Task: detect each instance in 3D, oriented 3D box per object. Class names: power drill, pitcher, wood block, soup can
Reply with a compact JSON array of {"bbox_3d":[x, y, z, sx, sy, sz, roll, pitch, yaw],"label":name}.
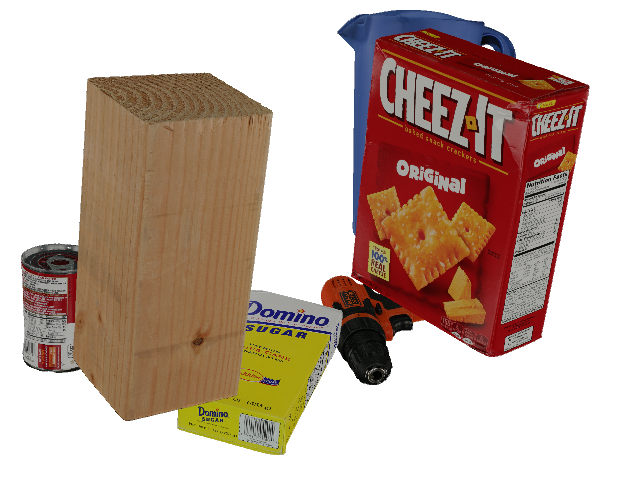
[{"bbox_3d":[0.103,0.086,1.136,0.187,0.057,0.184,-5,28,-10],"label":"power drill"},{"bbox_3d":[0.105,-0.116,1.115,0.149,0.243,0.144,11,15,33],"label":"pitcher"},{"bbox_3d":[-0.102,0.002,0.705,0.090,0.206,0.090,-8,29,-34],"label":"wood block"},{"bbox_3d":[-0.240,0.062,0.981,0.068,0.102,0.068,5,19,-2],"label":"soup can"}]

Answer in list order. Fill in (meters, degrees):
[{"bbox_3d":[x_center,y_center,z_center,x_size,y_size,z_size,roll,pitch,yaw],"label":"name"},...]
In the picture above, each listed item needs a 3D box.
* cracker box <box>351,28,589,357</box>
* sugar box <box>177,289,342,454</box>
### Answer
[{"bbox_3d":[0.107,-0.039,0.835,0.071,0.214,0.164,-18,34,-37],"label":"cracker box"},{"bbox_3d":[-0.048,0.108,0.925,0.093,0.048,0.176,13,32,10],"label":"sugar box"}]
